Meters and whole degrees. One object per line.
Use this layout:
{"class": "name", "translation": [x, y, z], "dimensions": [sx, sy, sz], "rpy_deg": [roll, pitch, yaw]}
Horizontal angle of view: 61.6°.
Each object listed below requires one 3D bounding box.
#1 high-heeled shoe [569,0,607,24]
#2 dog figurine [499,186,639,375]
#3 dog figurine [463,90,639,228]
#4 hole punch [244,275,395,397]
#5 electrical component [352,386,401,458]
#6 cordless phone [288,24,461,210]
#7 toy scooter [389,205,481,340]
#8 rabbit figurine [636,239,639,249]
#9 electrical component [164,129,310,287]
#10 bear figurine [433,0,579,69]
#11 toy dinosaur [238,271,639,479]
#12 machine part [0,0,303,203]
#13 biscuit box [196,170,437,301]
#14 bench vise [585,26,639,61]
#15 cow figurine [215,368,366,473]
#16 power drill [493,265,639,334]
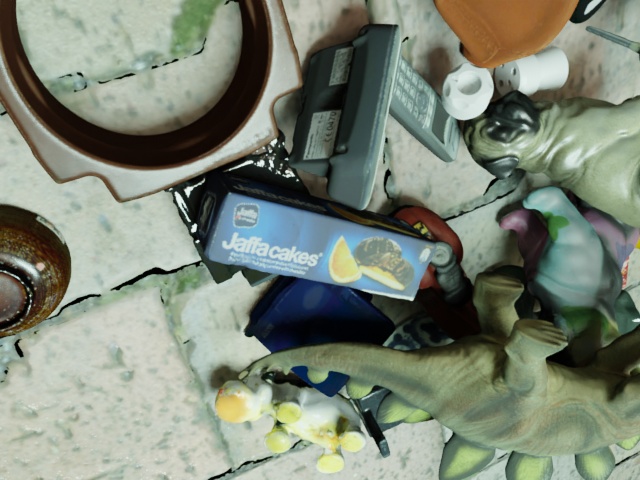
{"class": "high-heeled shoe", "translation": [0.311, -0.316, 0.490], "dimensions": [0.249, 0.086, 0.145], "rpy_deg": [-35, 137, -5]}
{"class": "dog figurine", "translation": [0.298, 0.045, 0.583], "dimensions": [0.192, 0.108, 0.219], "rpy_deg": [-16, 77, -13]}
{"class": "dog figurine", "translation": [0.246, -0.066, 0.513], "dimensions": [0.191, 0.172, 0.121], "rpy_deg": [-14, 159, 7]}
{"class": "hole punch", "translation": [0.002, 0.086, 0.562], "dimensions": [0.115, 0.092, 0.142], "rpy_deg": [36, 103, -29]}
{"class": "electrical component", "translation": [0.066, 0.187, 0.621], "dimensions": [0.048, 0.119, 0.074], "rpy_deg": [-23, 120, -10]}
{"class": "cordless phone", "translation": [0.070, -0.087, 0.488], "dimensions": [0.184, 0.089, 0.146], "rpy_deg": [24, 72, -45]}
{"class": "toy scooter", "translation": [0.136, 0.049, 0.569], "dimensions": [0.075, 0.135, 0.183], "rpy_deg": [-34, 122, -1]}
{"class": "rabbit figurine", "translation": [0.450, -0.010, 0.675], "dimensions": [0.173, 0.162, 0.121], "rpy_deg": [7, 127, -7]}
{"class": "electrical component", "translation": [-0.065, -0.025, 0.493], "dimensions": [0.115, 0.058, 0.134], "rpy_deg": [-27, 123, -5]}
{"class": "bear figurine", "translation": [0.107, -0.223, 0.443], "dimensions": [0.196, 0.132, 0.120], "rpy_deg": [17, 108, -10]}
{"class": "toy dinosaur", "translation": [0.162, 0.139, 0.493], "dimensions": [0.472, 0.105, 0.198], "rpy_deg": [16, 115, 3]}
{"class": "machine part", "translation": [-0.128, -0.146, 0.386], "dimensions": [0.201, 0.087, 0.200], "rpy_deg": [-26, 123, -10]}
{"class": "biscuit box", "translation": [-0.001, -0.001, 0.460], "dimensions": [0.202, 0.063, 0.059], "rpy_deg": [12, 109, -28]}
{"class": "bench vise", "translation": [0.382, -0.255, 0.512], "dimensions": [0.240, 0.129, 0.223], "rpy_deg": [-39, 138, -17]}
{"class": "cow figurine", "translation": [-0.034, 0.185, 0.606], "dimensions": [0.167, 0.098, 0.068], "rpy_deg": [28, 109, -12]}
{"class": "power drill", "translation": [0.291, 0.136, 0.700], "dimensions": [0.207, 0.086, 0.231], "rpy_deg": [-3, 115, 4]}
